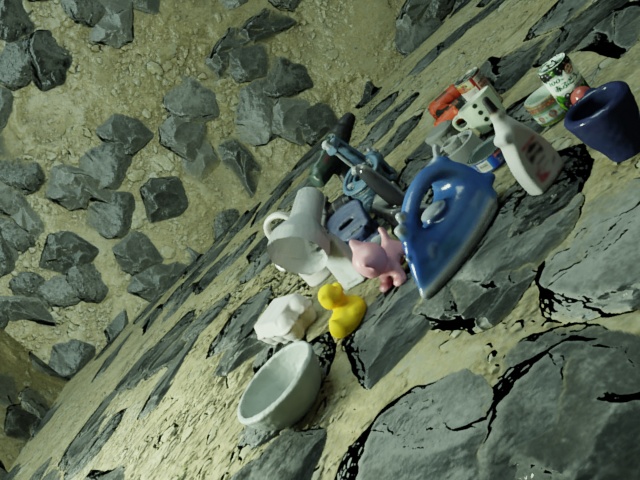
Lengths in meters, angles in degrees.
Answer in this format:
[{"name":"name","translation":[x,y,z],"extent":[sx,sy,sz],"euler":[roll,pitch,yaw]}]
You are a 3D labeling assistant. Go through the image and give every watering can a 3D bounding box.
[{"name":"watering can","translation":[-0.053,0.014,1.351],"extent":[0.101,0.194,0.173],"euler":[-41,15,13]}]

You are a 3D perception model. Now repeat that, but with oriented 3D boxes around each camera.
[{"name":"camera","translation":[0.036,-0.068,1.519],"extent":[0.136,0.101,0.143],"euler":[-37,17,28]}]

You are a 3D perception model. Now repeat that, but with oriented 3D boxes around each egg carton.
[{"name":"egg carton","translation":[-0.074,0.171,1.228],"extent":[0.150,0.069,0.107],"euler":[-23,26,55]}]

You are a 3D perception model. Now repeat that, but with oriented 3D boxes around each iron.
[{"name":"iron","translation":[0.189,-0.041,0.954],"extent":[0.118,0.141,0.259],"euler":[-23,26,55]}]

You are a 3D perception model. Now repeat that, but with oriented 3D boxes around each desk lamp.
[{"name":"desk lamp","translation":[0.011,0.004,1.169],"extent":[0.117,0.214,0.203],"euler":[-31,20,41]}]

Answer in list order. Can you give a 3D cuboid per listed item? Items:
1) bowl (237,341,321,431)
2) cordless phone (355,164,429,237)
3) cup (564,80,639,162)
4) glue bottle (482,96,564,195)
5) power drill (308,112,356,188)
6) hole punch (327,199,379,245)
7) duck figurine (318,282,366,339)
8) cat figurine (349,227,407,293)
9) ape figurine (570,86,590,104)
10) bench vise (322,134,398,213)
[{"name":"bowl","translation":[-0.053,0.252,0.942],"extent":[0.167,0.075,0.167],"euler":[-41,15,14]},{"name":"cordless phone","translation":[0.135,-0.093,1.153],"extent":[0.094,0.185,0.147],"euler":[-46,15,-4]},{"name":"cup","translation":[0.403,-0.162,0.797],"extent":[0.091,0.095,0.118],"euler":[-36,17,31]},{"name":"glue bottle","translation":[0.304,-0.154,0.886],"extent":[0.078,0.173,0.037],"euler":[-50,16,-20]},{"name":"power drill","translation":[0.080,-0.205,1.562],"extent":[0.230,0.208,0.075],"euler":[-51,16,-22]},{"name":"hole punch","translation":[0.075,-0.029,1.326],"extent":[0.108,0.091,0.101],"euler":[-40,15,17]},{"name":"duck figurine","translation":[0.031,0.121,1.049],"extent":[0.077,0.086,0.104],"euler":[-34,18,34]},{"name":"cat figurine","translation":[0.106,0.029,1.035],"extent":[0.067,0.118,0.128],"euler":[-29,22,46]},{"name":"ape figurine","translation":[0.414,-0.196,0.865],"extent":[0.077,0.092,0.076],"euler":[-41,15,15]},{"name":"bench vise","translation":[0.092,-0.190,1.465],"extent":[0.121,0.220,0.207],"euler":[-40,16,18]}]
